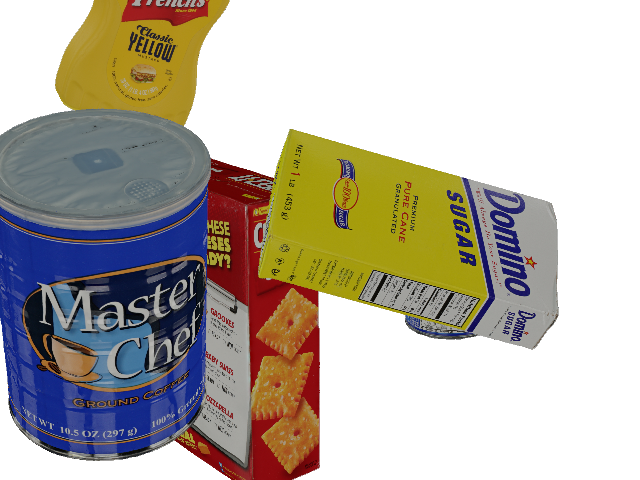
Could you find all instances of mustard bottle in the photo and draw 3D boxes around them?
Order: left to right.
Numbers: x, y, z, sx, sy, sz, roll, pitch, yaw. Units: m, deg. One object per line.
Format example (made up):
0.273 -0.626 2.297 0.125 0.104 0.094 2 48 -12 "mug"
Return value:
-0.112 -0.174 0.744 0.096 0.192 0.058 13 21 -27 "mustard bottle"

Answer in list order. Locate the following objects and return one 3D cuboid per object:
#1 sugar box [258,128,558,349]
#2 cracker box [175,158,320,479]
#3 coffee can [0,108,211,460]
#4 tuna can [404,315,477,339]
0.055 -0.002 0.646 0.176 0.093 0.048 13 -40 -5 "sugar box"
-0.074 0.054 0.790 0.071 0.214 0.164 -14 22 -38 "cracker box"
-0.106 0.021 0.521 0.103 0.140 0.103 3 33 -2 "coffee can"
0.117 0.054 0.946 0.086 0.034 0.086 -4 21 1 "tuna can"
